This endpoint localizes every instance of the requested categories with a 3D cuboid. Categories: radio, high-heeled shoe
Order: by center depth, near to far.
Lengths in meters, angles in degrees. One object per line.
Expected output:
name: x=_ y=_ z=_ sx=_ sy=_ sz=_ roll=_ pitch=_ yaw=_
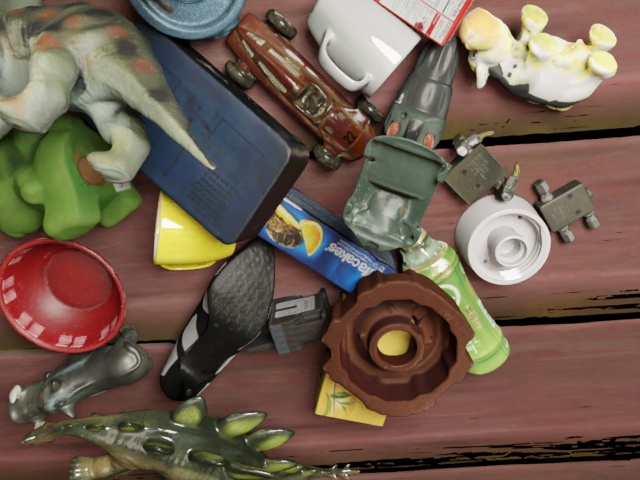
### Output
radio: x=-0.132 y=-0.115 z=0.579 sx=0.230 sy=0.073 sz=0.131 roll=41 pitch=105 yaw=5
high-heeled shoe: x=-0.133 y=0.104 z=0.715 sx=0.086 sy=0.145 sz=0.248 roll=32 pitch=81 yaw=-14

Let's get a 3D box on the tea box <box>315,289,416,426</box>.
tea box: x=0.057 y=0.155 z=0.718 sx=0.098 sy=0.068 sz=0.169 roll=11 pitch=110 yaw=-3

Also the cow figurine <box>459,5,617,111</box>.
cow figurine: x=0.219 y=-0.191 z=0.578 sx=0.167 sy=0.068 sz=0.098 roll=12 pitch=153 yaw=-6

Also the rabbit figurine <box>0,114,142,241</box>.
rabbit figurine: x=-0.326 y=-0.062 z=0.616 sx=0.170 sy=0.121 sz=0.159 roll=-19 pitch=107 yaw=23

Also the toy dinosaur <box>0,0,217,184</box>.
toy dinosaur: x=-0.243 y=-0.167 z=0.504 sx=0.405 sy=0.131 sz=0.192 roll=14 pitch=73 yaw=13

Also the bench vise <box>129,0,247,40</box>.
bench vise: x=-0.133 y=-0.273 z=0.475 sx=0.129 sy=0.241 sz=0.223 roll=-9 pitch=127 yaw=0

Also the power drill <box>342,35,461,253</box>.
power drill: x=0.086 y=-0.095 z=0.550 sx=0.086 sy=0.207 sz=0.231 roll=18 pitch=118 yaw=-1

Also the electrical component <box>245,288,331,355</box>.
electrical component: x=-0.043 y=0.109 z=0.700 sx=0.119 sy=0.075 sz=0.047 roll=-12 pitch=112 yaw=8

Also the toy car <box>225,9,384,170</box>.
toy car: x=-0.018 y=-0.166 z=0.605 sx=0.202 sy=0.053 sz=0.089 roll=42 pitch=109 yaw=-15

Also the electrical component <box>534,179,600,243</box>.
electrical component: x=0.304 y=-0.043 z=0.663 sx=0.063 sy=0.021 sz=0.094 roll=-32 pitch=107 yaw=12

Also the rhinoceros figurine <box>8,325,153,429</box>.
rhinoceros figurine: x=-0.313 y=0.187 z=0.712 sx=0.190 sy=0.112 sz=0.073 roll=-22 pitch=112 yaw=0

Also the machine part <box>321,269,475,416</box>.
machine part: x=0.090 y=0.119 z=0.636 sx=0.179 sy=0.056 sz=0.179 roll=1 pitch=111 yaw=2

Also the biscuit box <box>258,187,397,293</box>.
biscuit box: x=-0.001 y=-0.002 z=0.661 sx=0.202 sy=0.063 sz=0.059 roll=32 pitch=108 yaw=-11

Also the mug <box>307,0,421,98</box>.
mug: x=0.034 y=-0.208 z=0.565 sx=0.107 sy=0.081 sz=0.109 roll=42 pitch=64 yaw=-3

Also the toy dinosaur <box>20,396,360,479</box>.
toy dinosaur: x=-0.142 y=0.283 z=0.705 sx=0.199 sy=0.105 sz=0.471 roll=-23 pitch=144 yaw=35

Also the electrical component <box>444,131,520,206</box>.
electrical component: x=0.186 y=-0.084 z=0.636 sx=0.078 sy=0.045 sz=0.102 roll=-39 pitch=106 yaw=12
